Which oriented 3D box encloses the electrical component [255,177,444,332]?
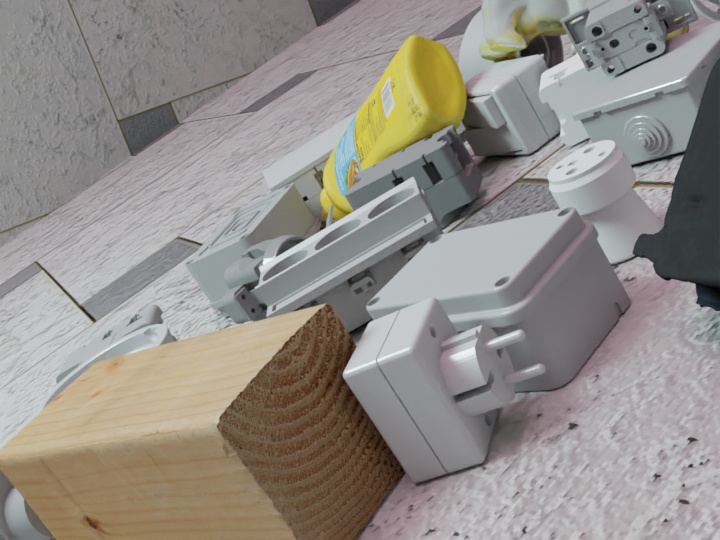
[{"bbox_3d":[0.000,0.000,0.712,0.121,0.063,0.078,-30,17,8],"label":"electrical component"}]

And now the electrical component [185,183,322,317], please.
[{"bbox_3d":[-0.088,-0.017,0.932,0.078,0.057,0.113,-23,19,30],"label":"electrical component"}]

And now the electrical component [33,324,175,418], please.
[{"bbox_3d":[-0.162,0.093,0.742,0.108,0.060,0.108,-29,17,10],"label":"electrical component"}]

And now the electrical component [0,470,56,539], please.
[{"bbox_3d":[-0.197,0.144,0.631,0.079,0.077,0.044,-24,18,26],"label":"electrical component"}]

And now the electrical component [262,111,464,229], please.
[{"bbox_3d":[0.004,-0.111,1.027,0.186,0.060,0.105,-32,16,0],"label":"electrical component"}]

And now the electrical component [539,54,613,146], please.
[{"bbox_3d":[0.184,-0.140,0.801,0.089,0.050,0.055,-25,18,21],"label":"electrical component"}]

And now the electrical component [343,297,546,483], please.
[{"bbox_3d":[0.045,0.048,0.486,0.077,0.065,0.047,-23,19,27],"label":"electrical component"}]

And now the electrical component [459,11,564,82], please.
[{"bbox_3d":[0.133,-0.189,0.961,0.099,0.099,0.064,-42,25,-29],"label":"electrical component"}]

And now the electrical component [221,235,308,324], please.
[{"bbox_3d":[-0.061,0.006,0.819,0.057,0.058,0.078,-18,21,47],"label":"electrical component"}]

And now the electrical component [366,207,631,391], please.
[{"bbox_3d":[0.068,0.017,0.549,0.113,0.057,0.078,-11,27,51],"label":"electrical component"}]

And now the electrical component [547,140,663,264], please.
[{"bbox_3d":[0.133,-0.037,0.588,0.045,0.055,0.045,-30,17,10],"label":"electrical component"}]

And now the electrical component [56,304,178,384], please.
[{"bbox_3d":[-0.191,0.076,0.862,0.089,0.050,0.055,-31,16,6],"label":"electrical component"}]

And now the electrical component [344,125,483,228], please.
[{"bbox_3d":[0.043,-0.060,0.818,0.089,0.055,0.050,-25,18,23],"label":"electrical component"}]

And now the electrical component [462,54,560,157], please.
[{"bbox_3d":[0.116,-0.130,0.875,0.061,0.061,0.096,-37,17,-15],"label":"electrical component"}]

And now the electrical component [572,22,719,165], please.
[{"bbox_3d":[0.200,-0.111,0.693,0.100,0.048,0.100,-13,25,49],"label":"electrical component"}]

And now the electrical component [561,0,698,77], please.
[{"bbox_3d":[0.178,-0.162,0.716,0.081,0.042,0.063,-24,22,29],"label":"electrical component"}]

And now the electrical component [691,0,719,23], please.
[{"bbox_3d":[0.284,-0.232,0.811,0.099,0.099,0.064,-28,23,15],"label":"electrical component"}]
